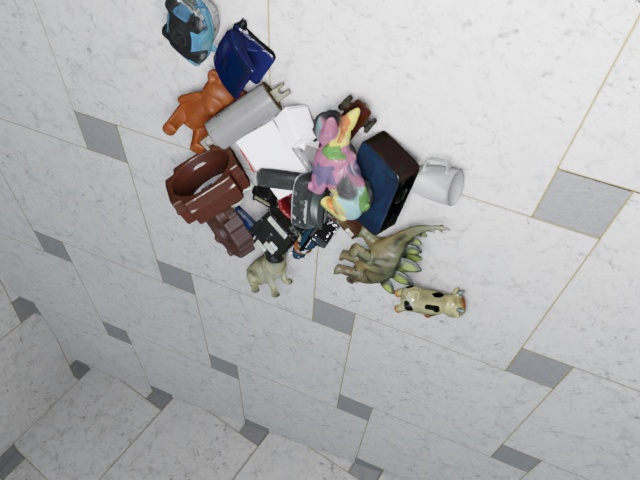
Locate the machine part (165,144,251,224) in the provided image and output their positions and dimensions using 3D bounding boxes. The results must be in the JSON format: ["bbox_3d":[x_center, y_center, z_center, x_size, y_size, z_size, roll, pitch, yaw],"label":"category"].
[{"bbox_3d":[-0.292,-0.147,1.399,0.087,0.201,0.202,58,179,-40],"label":"machine part"}]

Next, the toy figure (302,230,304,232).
[{"bbox_3d":[-0.108,-0.032,1.542,0.180,0.082,0.089,-11,126,37],"label":"toy figure"}]

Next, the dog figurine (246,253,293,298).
[{"bbox_3d":[-0.173,0.064,1.697,0.173,0.121,0.190,9,125,19],"label":"dog figurine"}]

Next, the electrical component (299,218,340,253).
[{"bbox_3d":[-0.003,-0.004,1.460,0.048,0.119,0.075,37,173,-10],"label":"electrical component"}]

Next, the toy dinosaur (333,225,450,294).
[{"bbox_3d":[0.172,0.044,1.439,0.198,0.105,0.471,24,153,-7],"label":"toy dinosaur"}]

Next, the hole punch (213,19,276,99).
[{"bbox_3d":[-0.178,-0.386,1.169,0.115,0.092,0.142,41,145,-9],"label":"hole punch"}]

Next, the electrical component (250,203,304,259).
[{"bbox_3d":[-0.123,-0.018,1.464,0.115,0.058,0.134,51,133,4],"label":"electrical component"}]

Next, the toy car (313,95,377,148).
[{"bbox_3d":[0.056,-0.248,1.206,0.089,0.053,0.202,43,146,-2],"label":"toy car"}]

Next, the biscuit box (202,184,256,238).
[{"bbox_3d":[-0.274,-0.079,1.606,0.059,0.063,0.202,-21,122,44],"label":"biscuit box"}]

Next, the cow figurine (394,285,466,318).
[{"bbox_3d":[0.316,0.171,1.486,0.195,0.085,0.127,13,160,-15],"label":"cow figurine"}]

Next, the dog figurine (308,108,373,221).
[{"bbox_3d":[0.049,-0.172,1.152,0.192,0.108,0.219,49,150,29],"label":"dog figurine"}]

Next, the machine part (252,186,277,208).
[{"bbox_3d":[-0.150,-0.141,1.478,0.084,0.039,0.138,32,146,10],"label":"machine part"}]

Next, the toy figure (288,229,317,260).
[{"bbox_3d":[-0.041,0.013,1.572,0.064,0.058,0.154,40,147,-5],"label":"toy figure"}]

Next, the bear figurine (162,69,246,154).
[{"bbox_3d":[-0.272,-0.309,1.289,0.120,0.132,0.196,34,151,-31],"label":"bear figurine"}]

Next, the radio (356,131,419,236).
[{"bbox_3d":[0.137,-0.123,1.245,0.131,0.073,0.229,47,150,22],"label":"radio"}]

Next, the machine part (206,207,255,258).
[{"bbox_3d":[-0.256,-0.028,1.504,0.179,0.056,0.179,41,156,24],"label":"machine part"}]

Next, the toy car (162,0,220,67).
[{"bbox_3d":[-0.262,-0.454,1.126,0.109,0.103,0.161,39,154,3],"label":"toy car"}]

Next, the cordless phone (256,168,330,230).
[{"bbox_3d":[-0.069,-0.103,1.314,0.184,0.089,0.146,10,123,6],"label":"cordless phone"}]

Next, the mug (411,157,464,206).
[{"bbox_3d":[0.252,-0.134,1.194,0.107,0.081,0.109,16,145,34],"label":"mug"}]

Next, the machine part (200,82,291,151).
[{"bbox_3d":[-0.176,-0.284,1.232,0.243,0.079,0.079,-30,119,14],"label":"machine part"}]
